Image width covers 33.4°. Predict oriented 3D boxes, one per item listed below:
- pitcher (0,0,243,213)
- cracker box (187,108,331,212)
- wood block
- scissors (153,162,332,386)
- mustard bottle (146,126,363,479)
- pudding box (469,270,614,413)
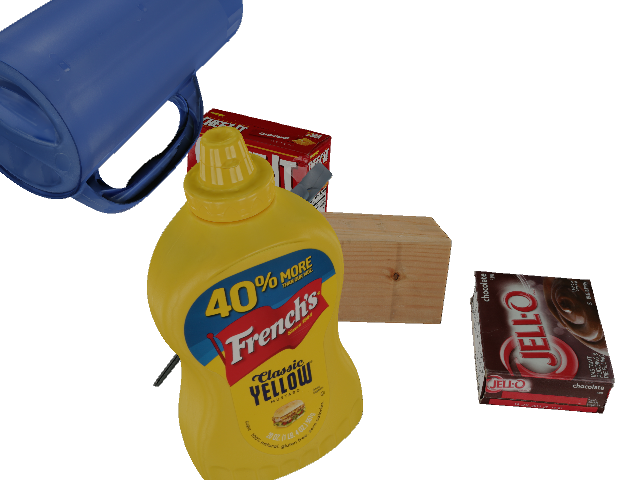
[{"bbox_3d":[-0.165,-0.145,0.877,0.145,0.149,0.242,20,49,27],"label":"pitcher"},{"bbox_3d":[-0.079,-0.037,1.304,0.164,0.214,0.072,15,31,20],"label":"cracker box"},{"bbox_3d":[0.015,0.025,1.060,0.206,0.091,0.090,3,17,-9],"label":"wood block"},{"bbox_3d":[-0.059,0.028,0.728,0.016,0.202,0.096,38,2,1],"label":"scissors"},{"bbox_3d":[-0.033,0.031,0.520,0.096,0.191,0.058,-21,37,-17],"label":"mustard bottle"},{"bbox_3d":[0.158,0.072,0.781,0.090,0.039,0.113,5,36,-1],"label":"pudding box"}]
